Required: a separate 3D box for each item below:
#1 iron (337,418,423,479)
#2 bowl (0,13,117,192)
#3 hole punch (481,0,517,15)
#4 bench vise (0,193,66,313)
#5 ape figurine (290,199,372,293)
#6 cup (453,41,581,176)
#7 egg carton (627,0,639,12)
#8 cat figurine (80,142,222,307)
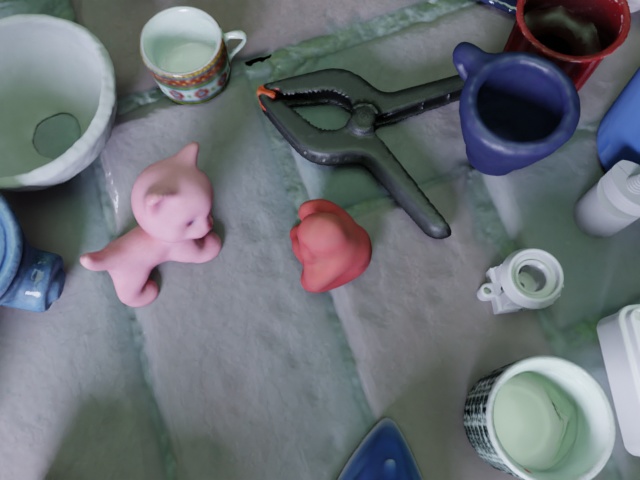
[{"bbox_3d":[0.033,0.244,0.355,0.118,0.141,0.258,6,73,4],"label":"iron"},{"bbox_3d":[-0.252,-0.110,0.509,0.167,0.075,0.167,-1,73,2],"label":"bowl"},{"bbox_3d":[0.183,-0.288,0.539,0.108,0.091,0.101,29,76,10],"label":"hole punch"},{"bbox_3d":[-0.320,0.006,0.400,0.207,0.220,0.121,-7,73,0],"label":"bench vise"},{"bbox_3d":[0.004,0.002,0.456,0.076,0.092,0.078,16,74,7],"label":"ape figurine"},{"bbox_3d":[0.147,-0.103,0.482,0.092,0.095,0.117,-37,75,-9],"label":"cup"},{"bbox_3d":[0.322,-0.282,0.544,0.107,0.069,0.150,6,73,4],"label":"egg carton"},{"bbox_3d":[-0.130,-0.014,0.452,0.128,0.118,0.067,-38,75,-9],"label":"cat figurine"}]
